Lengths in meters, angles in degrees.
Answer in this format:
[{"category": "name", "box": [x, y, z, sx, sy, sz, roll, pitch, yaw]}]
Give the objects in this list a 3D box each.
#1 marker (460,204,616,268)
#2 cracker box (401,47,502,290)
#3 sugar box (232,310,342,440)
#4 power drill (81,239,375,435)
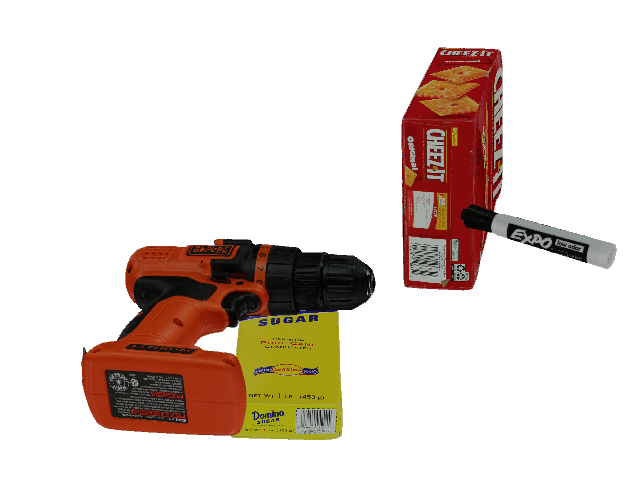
[{"category": "marker", "box": [0.159, -0.005, 0.795, 0.121, 0.020, 0.020, 19, 10, 32]}, {"category": "cracker box", "box": [0.128, -0.074, 1.002, 0.072, 0.164, 0.213, 4, 27, 15]}, {"category": "sugar box", "box": [-0.029, 0.101, 0.946, 0.093, 0.048, 0.176, 2, 34, -3]}, {"category": "power drill", "box": [-0.064, 0.057, 0.718, 0.184, 0.057, 0.187, 0, 23, 12]}]
